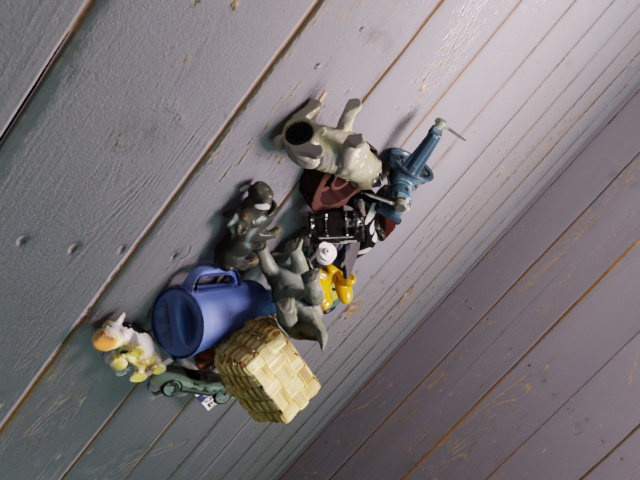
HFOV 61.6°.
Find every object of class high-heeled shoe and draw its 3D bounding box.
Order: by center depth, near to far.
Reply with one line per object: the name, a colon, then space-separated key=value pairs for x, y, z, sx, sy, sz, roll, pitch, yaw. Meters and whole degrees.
high-heeled shoe: x=0.079 y=-0.025 z=1.338 sx=0.145 sy=0.086 sz=0.248 roll=-6 pitch=134 yaw=-46

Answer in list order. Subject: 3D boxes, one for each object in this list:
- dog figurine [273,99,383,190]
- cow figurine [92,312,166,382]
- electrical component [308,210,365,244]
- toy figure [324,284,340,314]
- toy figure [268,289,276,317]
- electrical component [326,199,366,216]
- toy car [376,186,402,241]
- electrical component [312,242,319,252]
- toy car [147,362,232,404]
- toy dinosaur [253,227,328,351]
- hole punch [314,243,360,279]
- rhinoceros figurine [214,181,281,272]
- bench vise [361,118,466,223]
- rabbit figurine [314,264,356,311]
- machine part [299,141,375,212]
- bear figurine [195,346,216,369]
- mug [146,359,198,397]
dog figurine: x=0.020 y=-0.144 z=0.961 sx=0.190 sy=0.172 sz=0.121 roll=67 pitch=29 yaw=-62
cow figurine: x=-0.346 y=0.179 z=0.960 sx=0.068 sy=0.098 sz=0.167 roll=-26 pitch=141 yaw=-2
electrical component: x=0.038 y=-0.025 z=1.143 sx=0.134 sy=0.115 sz=0.058 roll=54 pitch=36 yaw=-81
toy figure: x=0.026 y=0.133 z=1.502 sx=0.089 sy=0.082 sz=0.180 roll=-46 pitch=155 yaw=-28
toy figure: x=-0.109 y=0.166 z=1.353 sx=0.058 sy=0.064 sz=0.154 roll=-56 pitch=158 yaw=-12
electrical component: x=0.052 y=-0.063 z=1.217 sx=0.102 sy=0.045 sz=0.078 roll=-16 pitch=157 yaw=42
toy car: x=0.180 y=-0.075 z=1.448 sx=0.089 sy=0.053 sz=0.202 roll=-48 pitch=156 yaw=-22
electrical component: x=-0.003 y=-0.004 z=1.247 sx=0.094 sy=0.021 sz=0.063 roll=126 pitch=-25 yaw=-79
toy car: x=-0.263 y=0.294 z=1.121 sx=0.201 sy=0.074 sz=0.056 roll=20 pitch=94 yaw=-32
toy dinosaur: x=-0.046 y=0.121 z=1.094 sx=0.131 sy=0.405 sz=0.191 roll=-19 pitch=132 yaw=0
hole punch: x=0.042 y=0.016 z=1.274 sx=0.115 sy=0.092 sz=0.142 roll=88 pitch=24 yaw=-57
rhinoceros figurine: x=-0.137 y=-0.025 z=0.991 sx=0.112 sy=0.073 sz=0.190 roll=1 pitch=132 yaw=-46
bench vise: x=0.208 y=-0.164 z=1.213 sx=0.240 sy=0.129 sz=0.224 roll=-57 pitch=178 yaw=30
rabbit figurine: x=0.014 y=0.092 z=1.358 sx=0.173 sy=0.163 sz=0.121 roll=-47 pitch=152 yaw=-46
machine part: x=0.037 y=-0.136 z=1.106 sx=0.179 sy=0.056 sz=0.179 roll=-35 pitch=156 yaw=-19
bear figurine: x=-0.237 y=0.259 z=1.224 sx=0.132 sy=0.120 sz=0.195 roll=-38 pitch=154 yaw=-7
mug: x=-0.333 y=0.291 z=1.179 sx=0.109 sy=0.081 sz=0.107 roll=-31 pitch=140 yaw=-14
